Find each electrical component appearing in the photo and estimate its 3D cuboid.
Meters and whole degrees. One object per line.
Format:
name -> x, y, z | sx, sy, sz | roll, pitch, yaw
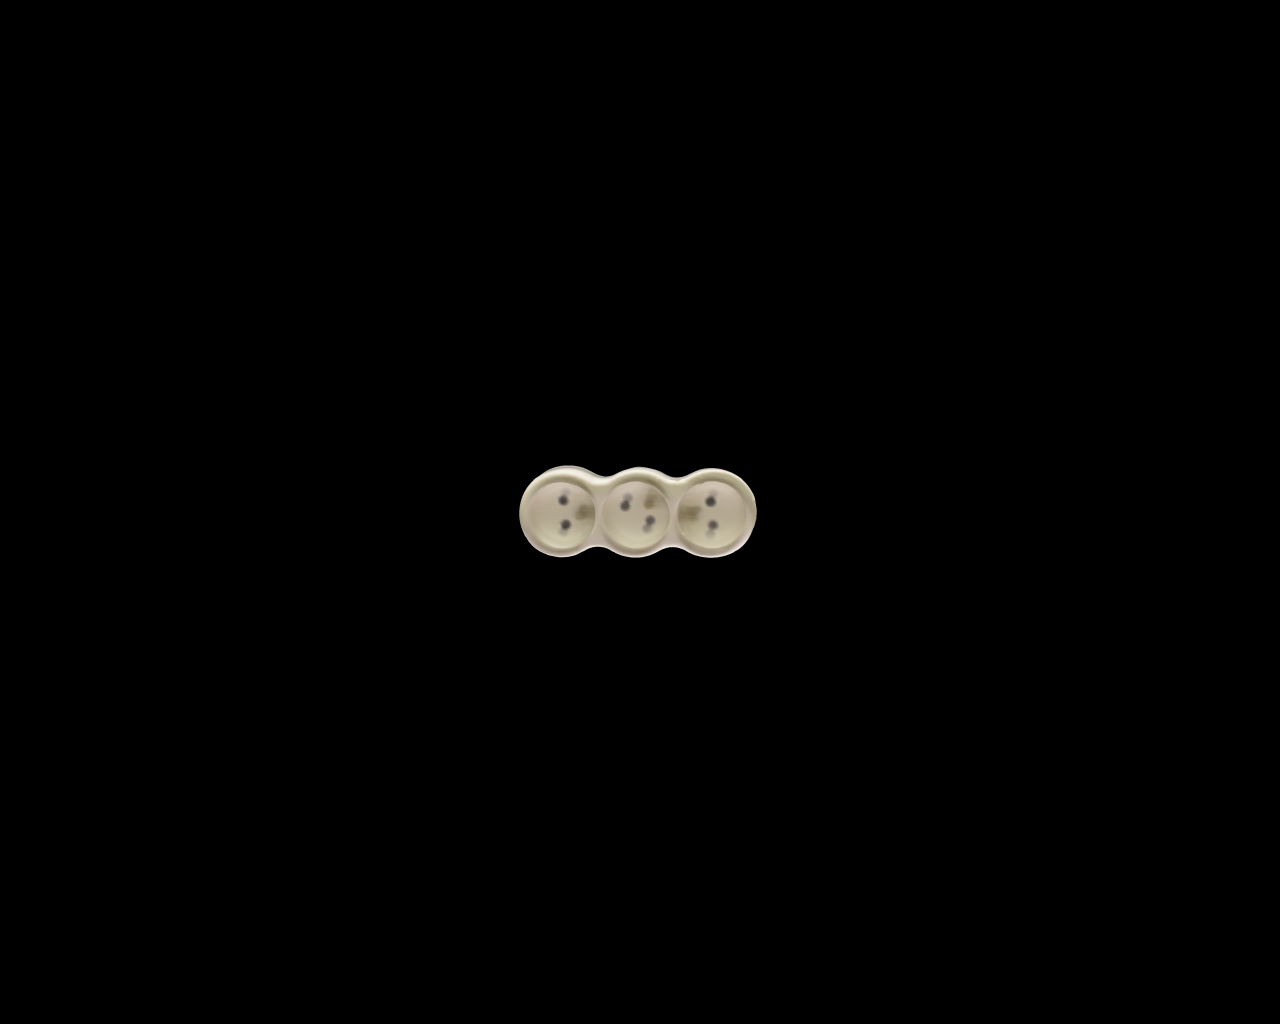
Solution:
electrical component -> 0.001, -0.003, 0.650 | 0.138, 0.052, 0.074 | 1, 8, 5
